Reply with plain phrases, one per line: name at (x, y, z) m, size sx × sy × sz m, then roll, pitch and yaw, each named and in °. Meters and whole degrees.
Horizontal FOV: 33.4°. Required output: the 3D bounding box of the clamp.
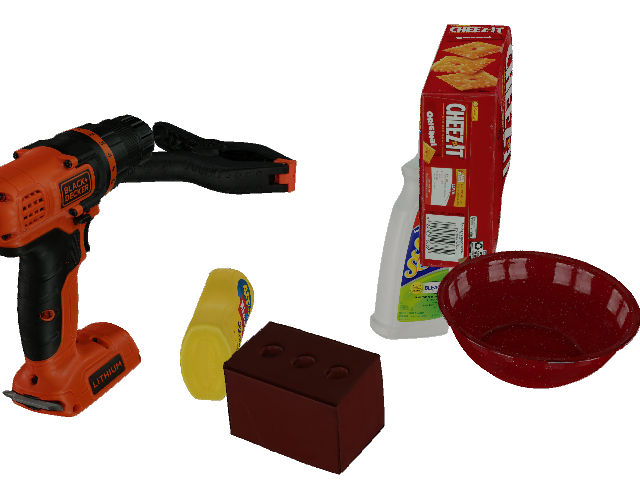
clamp at (-0.108, -0.066, 0.935) m, size 0.172 × 0.039 × 0.120 m, roll 12°, pitch 32°, yaw 26°

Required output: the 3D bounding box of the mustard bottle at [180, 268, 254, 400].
mustard bottle at (-0.109, 0.086, 1.178) m, size 0.058 × 0.096 × 0.191 m, roll 1°, pitch 27°, yaw 4°

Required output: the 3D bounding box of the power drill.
power drill at (-0.172, 0.014, 0.758) m, size 0.057 × 0.188 × 0.184 m, roll 9°, pitch 24°, yaw 24°

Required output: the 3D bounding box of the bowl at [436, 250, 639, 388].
bowl at (0.173, 0.071, 0.868) m, size 0.162 × 0.055 × 0.162 m, roll 1°, pitch 31°, yaw -1°

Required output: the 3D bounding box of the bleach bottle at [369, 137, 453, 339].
bleach bottle at (0.122, -0.004, 1.343) m, size 0.102 × 0.251 × 0.068 m, roll -2°, pitch 17°, yaw -18°

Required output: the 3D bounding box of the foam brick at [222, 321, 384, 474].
foam brick at (-0.009, 0.089, 0.613) m, size 0.078 × 0.051 × 0.052 m, roll 14°, pitch 32°, yaw 27°

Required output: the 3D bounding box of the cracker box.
cracker box at (0.138, -0.094, 0.989) m, size 0.072 × 0.164 × 0.213 m, roll 4°, pitch 27°, yaw 12°
